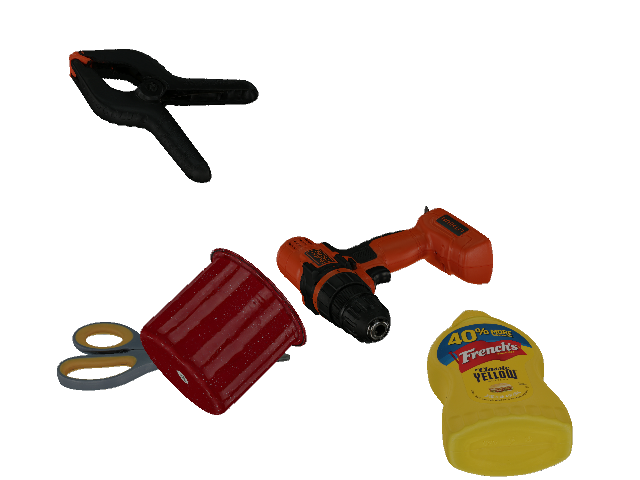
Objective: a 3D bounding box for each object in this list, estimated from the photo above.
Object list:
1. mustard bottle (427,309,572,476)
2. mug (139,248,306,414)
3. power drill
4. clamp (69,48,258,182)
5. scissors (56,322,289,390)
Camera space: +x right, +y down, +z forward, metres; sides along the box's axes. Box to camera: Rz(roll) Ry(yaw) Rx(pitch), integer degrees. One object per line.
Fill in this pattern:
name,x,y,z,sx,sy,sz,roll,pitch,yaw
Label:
mustard bottle,0.138,0.112,0.877,0.096,0.058,0.191,-6,26,1
mug,-0.078,0.064,0.752,0.081,0.093,0.117,-44,33,-21
power drill,0.071,0.030,1.040,0.187,0.057,0.185,-13,29,-23
clamp,-0.143,-0.133,0.973,0.171,0.120,0.039,33,-39,5
scissors,-0.137,0.096,0.964,0.201,0.016,0.096,-8,33,-17
